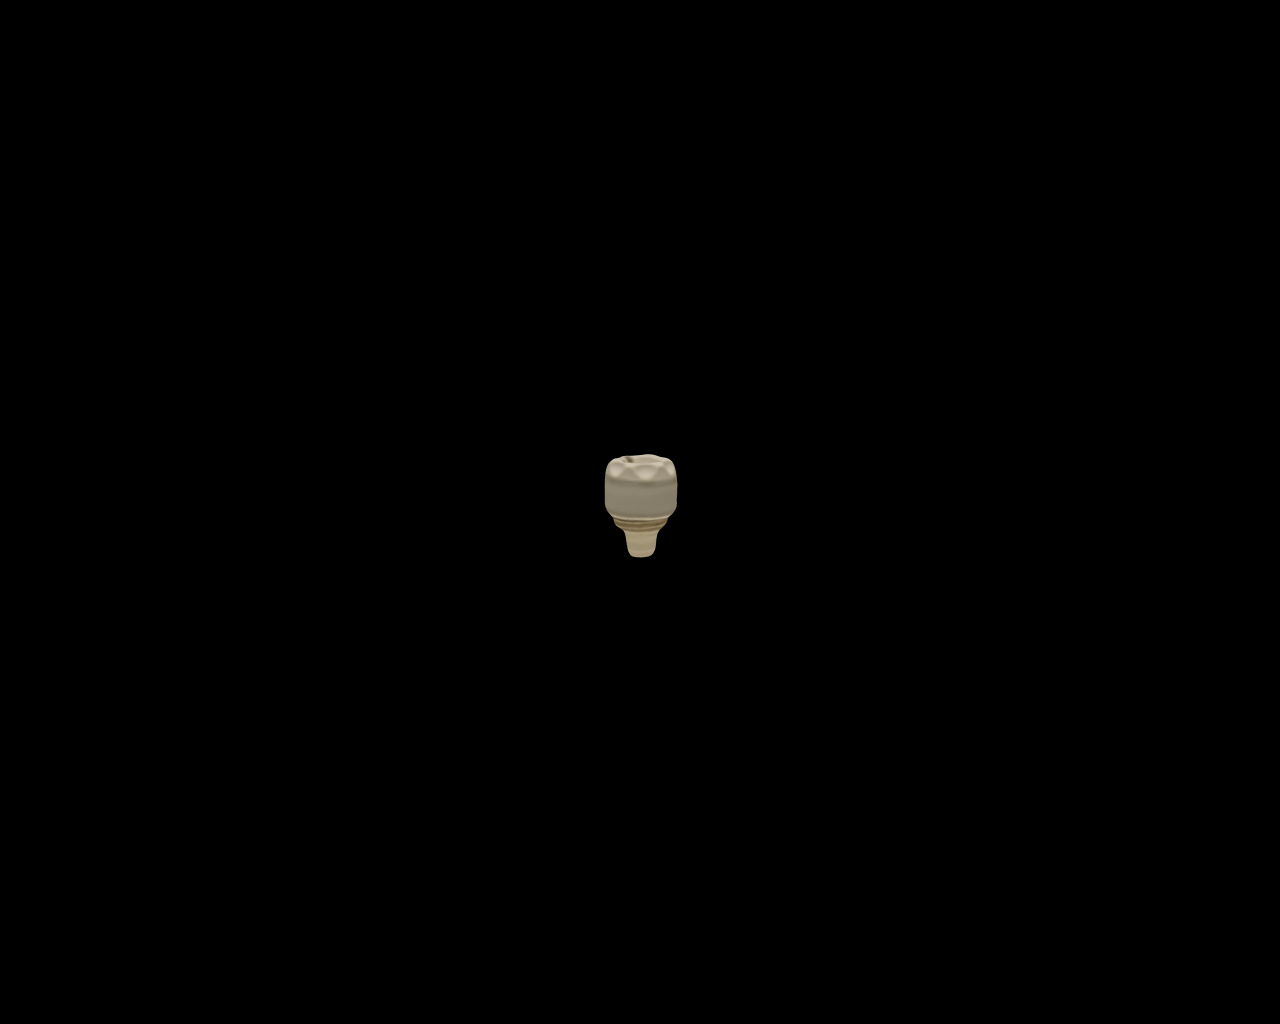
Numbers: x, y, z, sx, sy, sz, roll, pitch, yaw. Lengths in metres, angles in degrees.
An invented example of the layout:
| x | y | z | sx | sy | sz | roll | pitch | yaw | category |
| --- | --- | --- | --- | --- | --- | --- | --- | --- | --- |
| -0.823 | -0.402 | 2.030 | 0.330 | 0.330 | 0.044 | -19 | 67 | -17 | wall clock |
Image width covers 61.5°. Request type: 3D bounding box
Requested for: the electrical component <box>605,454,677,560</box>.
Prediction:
| x | y | z | sx | sy | sz | roll | pitch | yaw | category |
| --- | --- | --- | --- | --- | --- | --- | --- | --- | --- |
| 0.001 | -0.003 | 0.650 | 0.043 | 0.062 | 0.043 | 0 | 14 | 0 | electrical component |
